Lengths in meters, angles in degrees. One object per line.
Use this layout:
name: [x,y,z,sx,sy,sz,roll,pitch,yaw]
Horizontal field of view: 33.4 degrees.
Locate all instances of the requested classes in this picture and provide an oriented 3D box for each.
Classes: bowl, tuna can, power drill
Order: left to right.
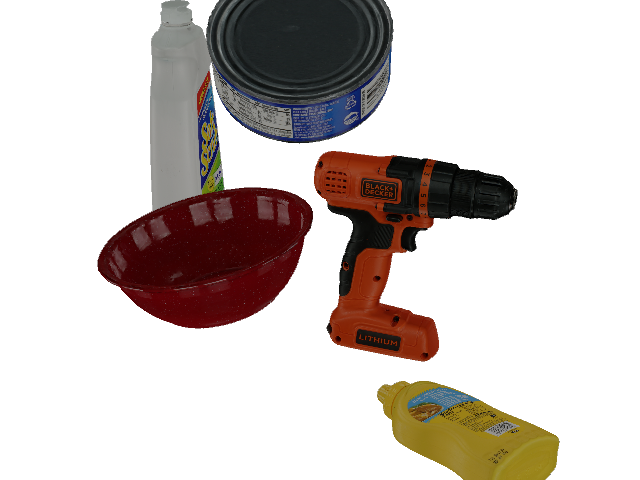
bowl: [-0.079,0.018,0.791,0.162,0.055,0.162,-11,25,5]
tuna can: [-0.009,-0.088,0.500,0.086,0.086,0.034,0,-32,2]
power drill: [0.081,0.014,0.986,0.185,0.188,0.057,10,20,17]

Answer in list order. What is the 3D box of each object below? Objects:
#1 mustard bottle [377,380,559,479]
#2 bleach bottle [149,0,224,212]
mustard bottle: [0.127,0.181,1.030,0.096,0.058,0.192,-15,25,-39]
bleach bottle: [-0.142,-0.117,1.095,0.068,0.251,0.102,5,27,13]
